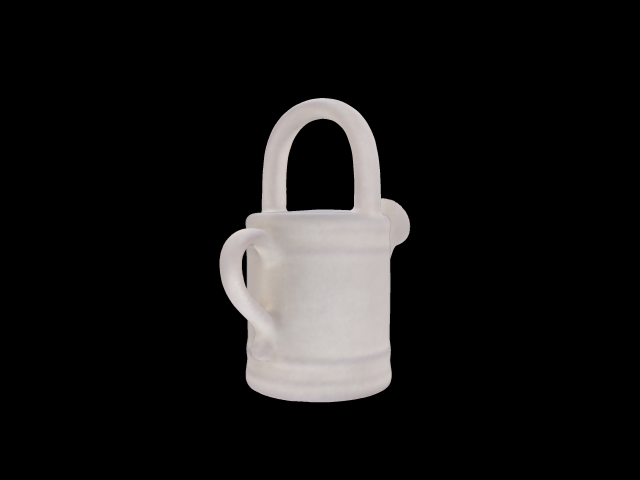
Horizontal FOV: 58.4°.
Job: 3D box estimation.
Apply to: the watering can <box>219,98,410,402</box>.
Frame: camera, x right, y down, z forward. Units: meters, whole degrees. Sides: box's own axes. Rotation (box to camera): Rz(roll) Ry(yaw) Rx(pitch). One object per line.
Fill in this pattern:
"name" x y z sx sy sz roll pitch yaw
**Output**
"watering can" 0.002 0.001 0.401 0.100 0.194 0.173 1 2 18
